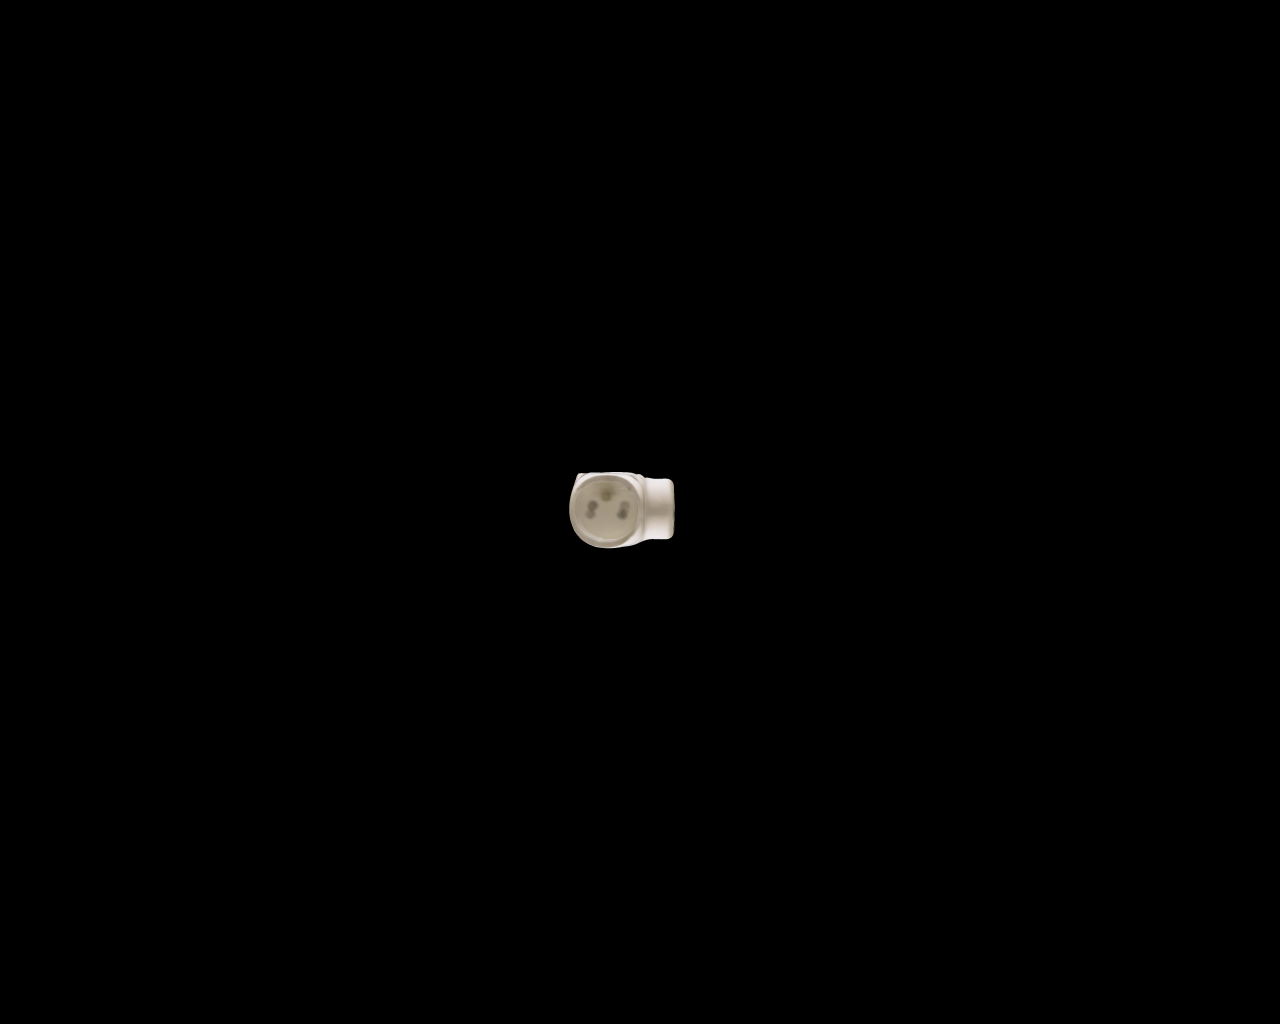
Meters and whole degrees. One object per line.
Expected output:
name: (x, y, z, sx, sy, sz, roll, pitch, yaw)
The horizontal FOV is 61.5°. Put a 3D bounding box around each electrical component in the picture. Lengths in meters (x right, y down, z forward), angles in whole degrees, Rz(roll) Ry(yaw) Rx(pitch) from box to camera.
electrical component: (0.001, -0.003, 0.650, 0.079, 0.044, 0.077, 0, 2, 4)
